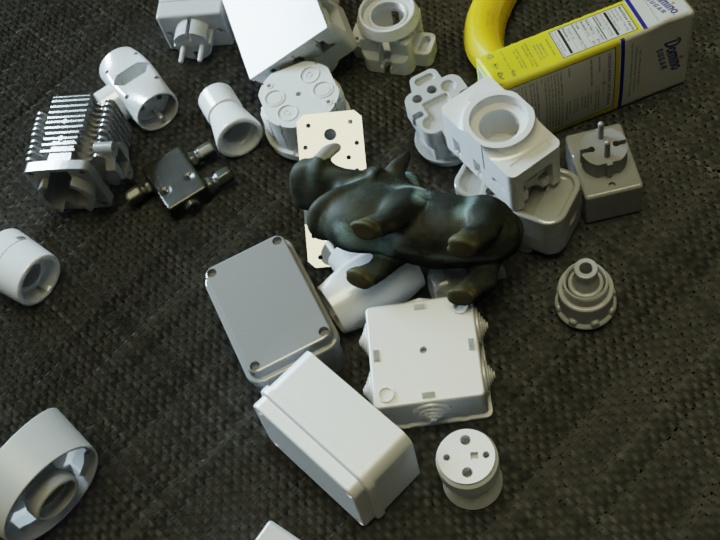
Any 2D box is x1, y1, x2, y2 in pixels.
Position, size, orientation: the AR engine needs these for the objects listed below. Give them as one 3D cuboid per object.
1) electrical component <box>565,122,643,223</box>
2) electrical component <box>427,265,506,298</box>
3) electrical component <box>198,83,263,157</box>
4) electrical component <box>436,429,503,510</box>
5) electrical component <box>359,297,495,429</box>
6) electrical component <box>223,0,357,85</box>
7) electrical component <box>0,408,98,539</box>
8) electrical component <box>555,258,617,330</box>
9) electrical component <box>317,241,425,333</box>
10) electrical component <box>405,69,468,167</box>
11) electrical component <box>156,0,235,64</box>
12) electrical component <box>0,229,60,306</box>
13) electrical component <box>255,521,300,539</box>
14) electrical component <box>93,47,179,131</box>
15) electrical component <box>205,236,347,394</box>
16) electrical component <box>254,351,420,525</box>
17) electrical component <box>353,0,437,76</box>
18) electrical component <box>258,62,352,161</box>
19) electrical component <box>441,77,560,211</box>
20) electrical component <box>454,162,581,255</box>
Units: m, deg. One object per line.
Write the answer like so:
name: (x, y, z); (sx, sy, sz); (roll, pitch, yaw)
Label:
electrical component: (0.197, -0.089, 0.869); (0.047, 0.076, 0.065); (-13, 59, 4)
electrical component: (0.086, 0.008, 0.862); (0.061, 0.035, 0.035); (-14, 59, -7)
electrical component: (-0.122, -0.140, 0.984); (0.044, 0.044, 0.065); (-29, 55, -5)
electrical component: (0.079, 0.143, 0.773); (0.045, 0.055, 0.045); (-5, 60, 9)
electrical component: (0.051, 0.069, 0.822); (0.100, 0.048, 0.099); (-8, 63, 7)
electrical component: (-0.072, -0.251, 1.002); (0.089, 0.062, 0.150); (-29, 67, 23)
electrical component: (-0.249, 0.154, 0.811); (0.064, 0.099, 0.099); (35, 72, 20)
electrical component: (0.173, 0.014, 0.824); (0.048, 0.062, 0.048); (-5, 60, 9)
electrical component: (0.000, 0.000, 0.875); (0.077, 0.043, 0.079); (-30, 63, -8)
electrical component: (0.073, -0.126, 0.926); (0.058, 0.057, 0.078); (-27, 59, -5)
electrical component: (-0.159, -0.230, 1.038); (0.066, 0.047, 0.076); (-2, 61, 10)
electrical component: (-0.294, -0.001, 0.932); (0.047, 0.055, 0.055); (28, 70, 20)
electrical component: (-0.056, 0.230, 0.756); (0.066, 0.047, 0.076); (28, 70, 24)
electrical component: (-0.224, -0.161, 1.014); (0.079, 0.043, 0.077); (-36, 60, -10)
electrical component: (-0.068, 0.038, 0.862); (0.078, 0.057, 0.113); (-27, 59, -4)
electrical component: (-0.017, 0.124, 0.791); (0.113, 0.078, 0.057); (38, 71, 27)
electrical component: (0.028, -0.219, 0.989); (0.078, 0.057, 0.058); (11, 63, 17)
electrical component: (-0.050, -0.142, 0.964); (0.080, 0.051, 0.080); (-5, 60, 9)
electrical component: (0.109, -0.101, 0.834); (0.050, 0.055, 0.089); (-35, 60, -9)
electrical component: (0.129, -0.054, 0.873); (0.095, 0.059, 0.053); (22, 67, 22)
